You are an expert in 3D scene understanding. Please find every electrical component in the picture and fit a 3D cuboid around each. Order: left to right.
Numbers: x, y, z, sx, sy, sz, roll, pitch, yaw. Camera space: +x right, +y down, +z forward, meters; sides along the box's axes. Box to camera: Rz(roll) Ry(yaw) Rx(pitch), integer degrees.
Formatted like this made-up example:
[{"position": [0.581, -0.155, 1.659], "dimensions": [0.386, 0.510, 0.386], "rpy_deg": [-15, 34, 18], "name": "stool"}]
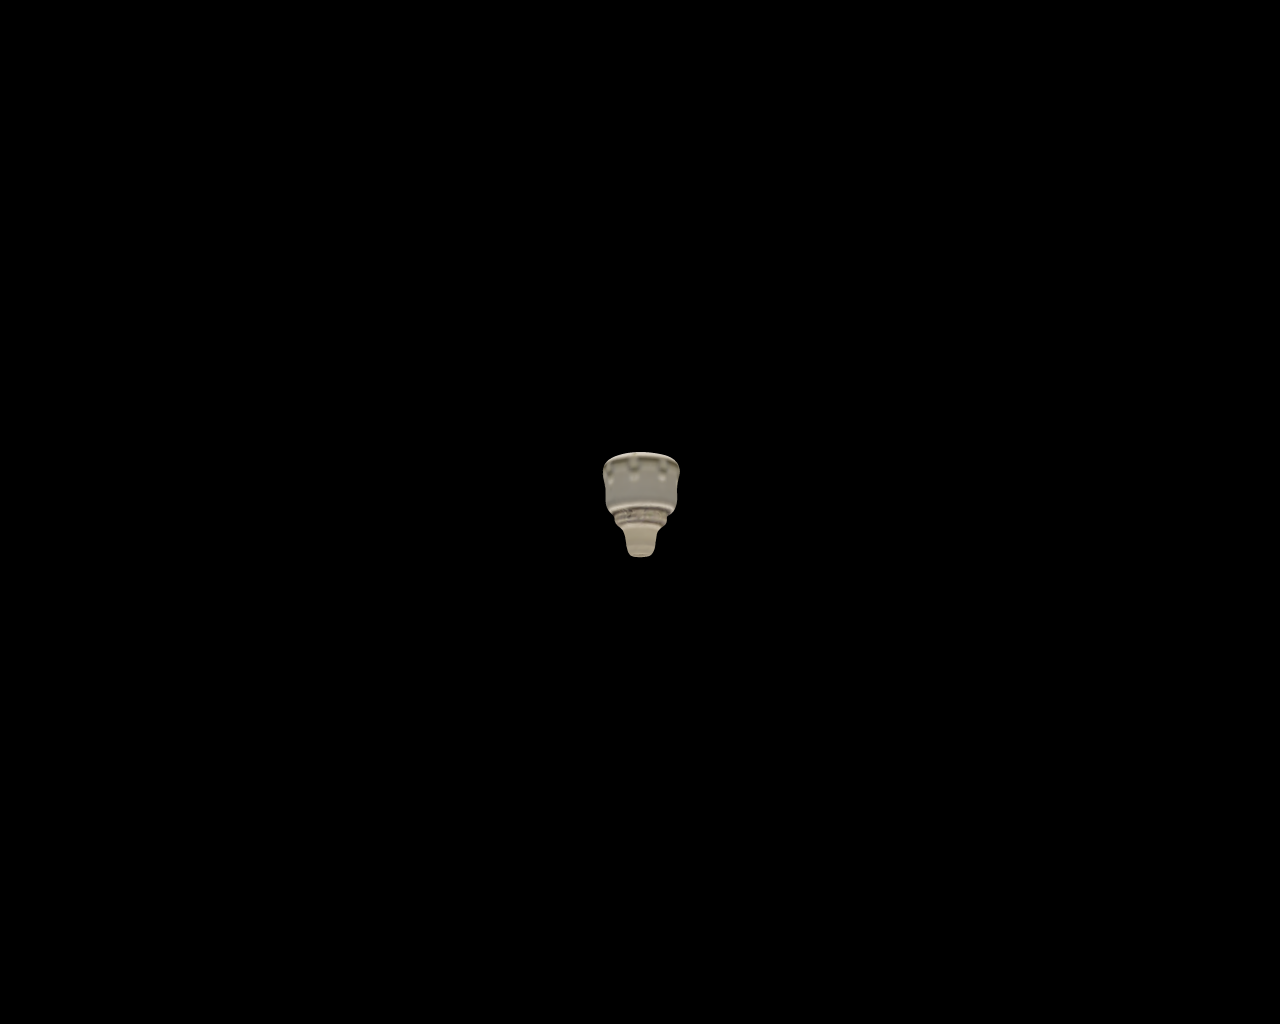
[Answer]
[{"position": [0.001, -0.003, 0.650], "dimensions": [0.048, 0.062, 0.048], "rpy_deg": [0, -14, 0], "name": "electrical component"}]
